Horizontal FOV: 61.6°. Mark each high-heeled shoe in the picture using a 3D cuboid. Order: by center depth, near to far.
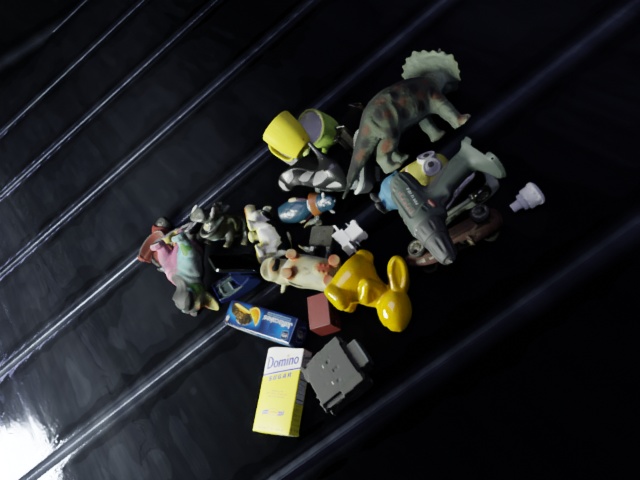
[{"bbox_3d":[-0.012,-0.135,1.280,0.086,0.248,0.145,-39,87,-29],"label":"high-heeled shoe"}]

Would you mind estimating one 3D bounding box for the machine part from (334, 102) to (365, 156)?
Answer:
[{"bbox_3d":[0.079,-0.277,1.325,0.039,0.084,0.139,-20,44,52],"label":"machine part"}]

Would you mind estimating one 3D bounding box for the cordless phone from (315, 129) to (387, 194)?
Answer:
[{"bbox_3d":[0.062,-0.176,1.267,0.184,0.088,0.146,-5,84,40],"label":"cordless phone"}]

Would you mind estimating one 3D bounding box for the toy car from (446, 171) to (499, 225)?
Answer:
[{"bbox_3d":[0.274,-0.082,1.119,0.202,0.056,0.073,-34,60,13],"label":"toy car"}]

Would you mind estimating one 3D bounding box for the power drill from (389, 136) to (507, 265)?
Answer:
[{"bbox_3d":[0.250,-0.083,1.021,0.207,0.086,0.232,-45,46,10],"label":"power drill"}]

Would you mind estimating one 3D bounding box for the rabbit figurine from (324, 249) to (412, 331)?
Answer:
[{"bbox_3d":[0.120,0.109,1.096,0.173,0.121,0.162,39,80,24],"label":"rabbit figurine"}]

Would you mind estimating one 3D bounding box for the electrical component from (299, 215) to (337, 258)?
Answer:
[{"bbox_3d":[-0.002,-0.005,1.247,0.078,0.045,0.102,3,69,33],"label":"electrical component"}]

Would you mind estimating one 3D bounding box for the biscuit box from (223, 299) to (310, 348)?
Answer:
[{"bbox_3d":[-0.121,0.188,1.210,0.203,0.059,0.063,10,72,34],"label":"biscuit box"}]

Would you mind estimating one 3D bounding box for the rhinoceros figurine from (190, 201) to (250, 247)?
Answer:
[{"bbox_3d":[-0.239,-0.039,1.320,0.073,0.190,0.112,11,91,30],"label":"rhinoceros figurine"}]

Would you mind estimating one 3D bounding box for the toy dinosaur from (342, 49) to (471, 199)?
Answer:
[{"bbox_3d":[0.172,-0.270,1.156,0.405,0.131,0.192,-34,91,-14],"label":"toy dinosaur"}]

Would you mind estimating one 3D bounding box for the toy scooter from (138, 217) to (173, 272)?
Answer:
[{"bbox_3d":[-0.435,0.028,1.467,0.135,0.075,0.184,-47,49,0],"label":"toy scooter"}]

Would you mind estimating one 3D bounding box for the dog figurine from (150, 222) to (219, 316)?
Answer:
[{"bbox_3d":[-0.319,0.078,1.341,0.109,0.219,0.191,-16,15,20],"label":"dog figurine"}]

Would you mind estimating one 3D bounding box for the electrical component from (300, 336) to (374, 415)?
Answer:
[{"bbox_3d":[0.041,0.264,1.080,0.134,0.058,0.115,-43,55,6],"label":"electrical component"}]

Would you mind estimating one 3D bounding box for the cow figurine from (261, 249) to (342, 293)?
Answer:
[{"bbox_3d":[-0.040,0.072,1.199,0.195,0.127,0.085,6,70,17],"label":"cow figurine"}]

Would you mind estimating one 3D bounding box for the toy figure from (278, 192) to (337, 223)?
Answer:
[{"bbox_3d":[-0.028,-0.081,1.289,0.155,0.064,0.058,-15,52,24],"label":"toy figure"}]

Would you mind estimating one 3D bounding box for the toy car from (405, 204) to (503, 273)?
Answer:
[{"bbox_3d":[0.265,0.004,1.058,0.202,0.089,0.053,-31,51,13],"label":"toy car"}]

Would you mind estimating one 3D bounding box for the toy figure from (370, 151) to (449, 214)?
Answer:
[{"bbox_3d":[0.200,-0.124,1.168,0.180,0.089,0.082,-36,73,22],"label":"toy figure"}]

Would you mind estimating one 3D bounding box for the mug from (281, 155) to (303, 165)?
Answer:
[{"bbox_3d":[-0.067,-0.258,1.399,0.110,0.080,0.107,22,69,45],"label":"mug"}]

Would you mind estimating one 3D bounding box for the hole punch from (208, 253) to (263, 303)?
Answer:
[{"bbox_3d":[-0.201,0.088,1.277,0.142,0.116,0.092,-147,57,-65],"label":"hole punch"}]

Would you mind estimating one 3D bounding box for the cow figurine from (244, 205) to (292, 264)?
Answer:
[{"bbox_3d":[-0.128,-0.027,1.314,0.098,0.068,0.167,-15,57,-11],"label":"cow figurine"}]
